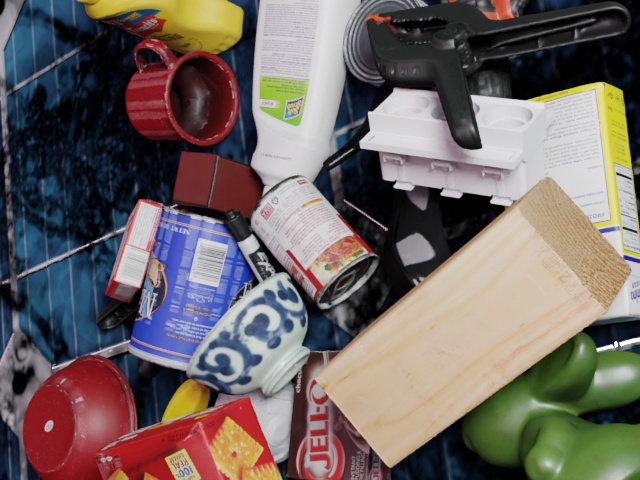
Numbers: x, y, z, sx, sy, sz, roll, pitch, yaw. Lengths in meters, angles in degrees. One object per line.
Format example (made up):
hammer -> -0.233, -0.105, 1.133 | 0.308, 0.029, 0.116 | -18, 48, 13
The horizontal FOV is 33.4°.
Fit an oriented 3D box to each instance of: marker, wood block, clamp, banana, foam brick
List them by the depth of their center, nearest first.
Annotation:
wood block -> 0.106, 0.059, 0.758 | 0.090, 0.090, 0.206 | 49, 121, 4
clamp -> 0.114, -0.145, 0.798 | 0.164, 0.036, 0.210 | -33, 35, -13
marker -> -0.053, 0.024, 0.965 | 0.020, 0.020, 0.121 | -14, 115, 38
banana -> -0.128, 0.207, 1.007 | 0.070, 0.037, 0.198 | 22, 116, 41
foam brick -> -0.093, -0.051, 1.024 | 0.053, 0.078, 0.051 | 8, 86, 39
clamp -> -0.173, 0.045, 1.099 | 0.120, 0.039, 0.171 | 23, 90, 41

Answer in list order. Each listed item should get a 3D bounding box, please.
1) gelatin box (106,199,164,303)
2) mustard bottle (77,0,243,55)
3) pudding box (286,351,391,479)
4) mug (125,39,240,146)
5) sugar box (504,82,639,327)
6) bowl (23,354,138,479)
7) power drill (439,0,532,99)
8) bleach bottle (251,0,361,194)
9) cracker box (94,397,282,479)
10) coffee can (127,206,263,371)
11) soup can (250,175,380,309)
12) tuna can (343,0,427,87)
gelatin box -> -0.182, 0.011, 1.054 | 0.073, 0.030, 0.089 | 141, 146, -67
mustard bottle -> -0.171, -0.232, 1.047 | 0.096, 0.191, 0.058 | 0, 82, 40
pudding box -> 0.019, 0.152, 0.912 | 0.090, 0.039, 0.113 | -6, 72, 40
mug -> -0.147, -0.149, 1.069 | 0.082, 0.117, 0.093 | 4, 46, 45
sugar box -> 0.188, -0.023, 0.803 | 0.094, 0.048, 0.176 | -12, 78, 39
bowl -> -0.268, 0.202, 1.139 | 0.162, 0.055, 0.162 | -9, 76, 38
power drill -> 0.179, -0.200, 0.835 | 0.188, 0.057, 0.184 | -17, 72, 37
bleach bottle -> -0.024, -0.153, 0.995 | 0.103, 0.067, 0.251 | 11, 91, 38
cracker box -> -0.094, 0.257, 0.916 | 0.164, 0.071, 0.214 | -23, 88, 43
coffee can -> -0.116, 0.047, 1.007 | 0.103, 0.102, 0.140 | 14, 91, 41
soup can -> -0.006, 0.001, 0.933 | 0.102, 0.068, 0.069 | 49, 113, 20
tuna can -> 0.064, -0.176, 0.943 | 0.086, 0.033, 0.086 | -9, 77, 39
